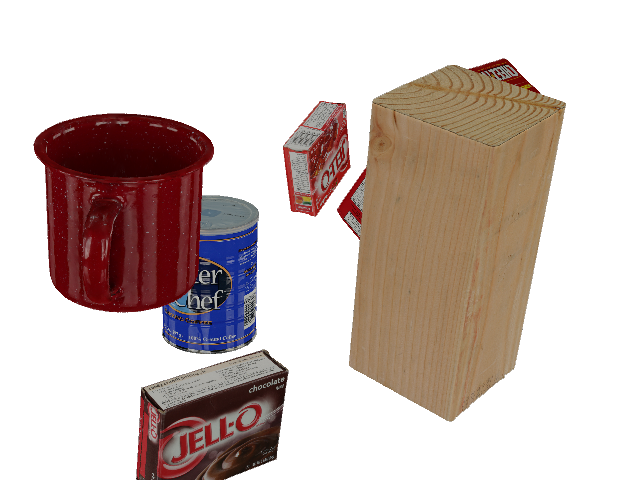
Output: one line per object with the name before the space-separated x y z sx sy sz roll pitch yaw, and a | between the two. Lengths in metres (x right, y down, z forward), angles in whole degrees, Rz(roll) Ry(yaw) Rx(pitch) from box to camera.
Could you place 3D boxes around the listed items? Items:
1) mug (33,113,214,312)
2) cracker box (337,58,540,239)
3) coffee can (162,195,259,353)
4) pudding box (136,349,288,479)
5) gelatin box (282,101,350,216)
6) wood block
mug | -0.105 -0.009 0.565 0.093 0.081 0.117 4 27 -2
cracker box | 0.132 -0.101 1.227 0.163 0.072 0.214 -24 -24 -45
coffee can | -0.117 0.035 1.129 0.103 0.140 0.103 2 22 -1
pudding box | -0.082 0.140 0.810 0.113 0.090 0.039 -16 38 -36
gelatin box | -0.001 -0.078 1.000 0.030 0.073 0.089 12 40 21
wood block | 0.086 0.002 0.708 0.091 0.206 0.090 26 38 32
